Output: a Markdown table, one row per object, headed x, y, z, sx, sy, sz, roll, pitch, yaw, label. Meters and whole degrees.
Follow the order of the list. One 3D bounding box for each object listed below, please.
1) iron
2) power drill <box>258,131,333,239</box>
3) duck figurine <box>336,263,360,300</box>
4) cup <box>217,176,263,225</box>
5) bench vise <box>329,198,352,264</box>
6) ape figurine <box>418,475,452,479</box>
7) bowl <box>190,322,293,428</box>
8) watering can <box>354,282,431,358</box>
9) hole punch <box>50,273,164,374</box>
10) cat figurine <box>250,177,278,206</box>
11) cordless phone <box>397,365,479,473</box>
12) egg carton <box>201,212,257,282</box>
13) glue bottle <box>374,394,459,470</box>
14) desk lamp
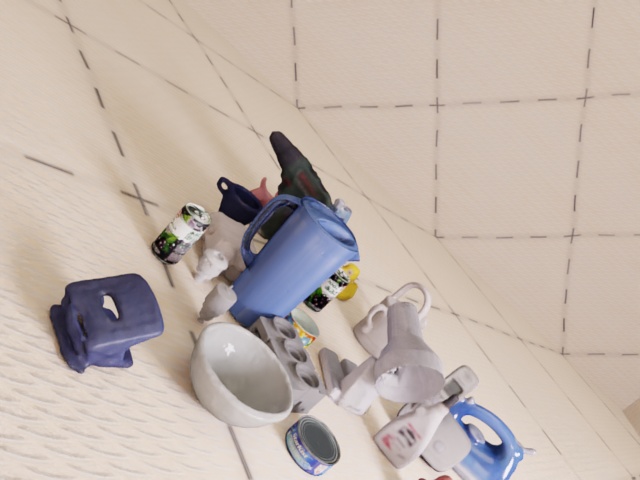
| x | y | z | sx | sy | sz | roll | pitch | yaw | label |
| --- | --- | --- | --- | --- | --- | --- | --- | --- | --- |
| 0.321 | 0.406 | 1.209 | 0.258 | 0.141 | 0.119 | 45 | 17 | 2 | iron |
| -0.090 | -0.112 | 1.363 | 0.230 | 0.208 | 0.076 | 44 | 17 | -1 | power drill |
| 0.065 | 0.098 | 1.435 | 0.105 | 0.086 | 0.077 | 29 | 23 | -41 | duck figurine |
| -0.193 | -0.068 | 1.222 | 0.118 | 0.095 | 0.092 | 44 | 17 | 1 | cup |
| 0.005 | -0.004 | 1.308 | 0.121 | 0.219 | 0.208 | 50 | 18 | 18 | bench vise |
| 0.187 | 0.425 | 0.946 | 0.076 | 0.092 | 0.077 | 33 | 21 | -32 | ape figurine |
| -0.121 | 0.200 | 0.800 | 0.168 | 0.074 | 0.167 | 39 | 18 | -15 | bowl |
| 0.182 | 0.177 | 1.332 | 0.100 | 0.194 | 0.173 | 51 | 19 | 22 | watering can |
| -0.260 | 0.096 | 0.702 | 0.101 | 0.091 | 0.108 | 19 | 30 | -54 | hole punch |
| -0.110 | -0.107 | 1.456 | 0.128 | 0.117 | 0.067 | 39 | 18 | -17 | cat figurine |
| 0.256 | 0.348 | 1.124 | 0.147 | 0.185 | 0.094 | 50 | 18 | 18 | cordless phone |
| -0.181 | 0.011 | 1.110 | 0.108 | 0.069 | 0.150 | 31 | 22 | -37 | egg carton |
| 0.179 | 0.328 | 1.016 | 0.078 | 0.173 | 0.037 | 48 | 18 | 13 | glue bottle |
| 0.112 | 0.223 | 1.038 | 0.118 | 0.213 | 0.203 | 34 | 20 | -29 | desk lamp |
